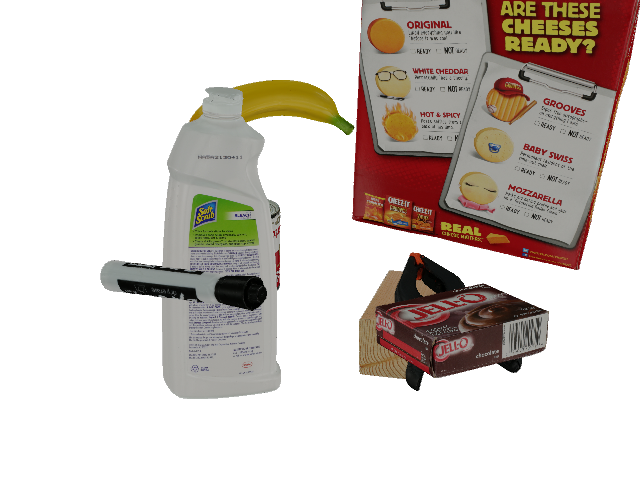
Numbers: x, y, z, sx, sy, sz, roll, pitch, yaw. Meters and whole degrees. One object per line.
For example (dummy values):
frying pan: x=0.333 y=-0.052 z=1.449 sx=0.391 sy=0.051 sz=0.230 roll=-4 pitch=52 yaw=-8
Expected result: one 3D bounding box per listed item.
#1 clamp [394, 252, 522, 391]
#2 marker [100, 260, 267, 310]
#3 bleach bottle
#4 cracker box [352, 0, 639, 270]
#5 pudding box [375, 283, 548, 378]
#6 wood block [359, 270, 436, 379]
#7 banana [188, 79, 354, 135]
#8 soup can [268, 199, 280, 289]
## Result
clamp: x=0.134 y=0.081 z=1.098 sx=0.120 sy=0.171 sz=0.039 roll=2 pitch=-43 yaw=-12
marker: x=-0.079 y=0.025 z=0.609 sx=0.121 sy=0.020 sz=0.020 roll=5 pitch=3 yaw=38
bleach bottle: x=-0.076 y=0.002 z=0.867 sx=0.102 sy=0.251 sz=0.068 roll=-3 pitch=20 yaw=-21
cracker box: x=0.111 y=-0.096 z=0.696 sx=0.164 sy=0.214 sz=0.072 roll=13 pitch=41 yaw=14
pudding box: x=0.114 y=0.071 z=0.869 sx=0.113 sy=0.039 sz=0.090 roll=-8 pitch=17 yaw=-26
wood block: x=0.125 y=0.123 z=1.604 sx=0.091 sy=0.090 sz=0.206 roll=4 pitch=19 yaw=14
banana: x=-0.058 y=-0.135 z=1.097 sx=0.197 sy=0.037 sz=0.070 roll=-9 pitch=48 yaw=-31
soup can: x=-0.081 y=0.008 z=1.258 sx=0.068 sy=0.102 sz=0.068 roll=1 pitch=24 yaw=-1
